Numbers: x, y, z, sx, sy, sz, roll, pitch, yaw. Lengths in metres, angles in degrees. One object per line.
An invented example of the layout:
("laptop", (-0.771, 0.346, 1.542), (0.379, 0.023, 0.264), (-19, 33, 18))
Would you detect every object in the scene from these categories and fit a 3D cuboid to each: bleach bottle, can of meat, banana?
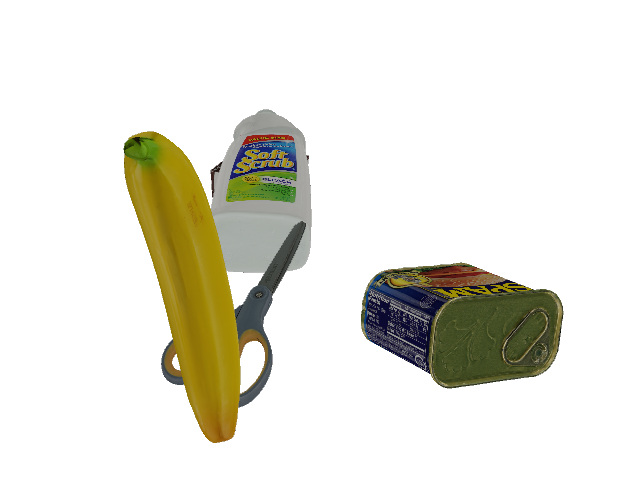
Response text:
("bleach bottle", (-0.062, -0.064, 1.072), (0.102, 0.068, 0.251), (2, 33, -5))
("can of meat", (0.088, 0.050, 0.684), (0.101, 0.057, 0.084), (-3, 14, -31))
("banana", (-0.074, 0.017, 0.571), (0.037, 0.198, 0.069), (-4, 34, 14))

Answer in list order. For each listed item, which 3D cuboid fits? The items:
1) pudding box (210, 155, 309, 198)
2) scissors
("pudding box", (-0.071, -0.077, 1.275), (0.090, 0.039, 0.113), (8, 24, 13))
("scissors", (-0.069, 0.053, 0.866), (0.096, 0.016, 0.201), (0, 43, 8))
